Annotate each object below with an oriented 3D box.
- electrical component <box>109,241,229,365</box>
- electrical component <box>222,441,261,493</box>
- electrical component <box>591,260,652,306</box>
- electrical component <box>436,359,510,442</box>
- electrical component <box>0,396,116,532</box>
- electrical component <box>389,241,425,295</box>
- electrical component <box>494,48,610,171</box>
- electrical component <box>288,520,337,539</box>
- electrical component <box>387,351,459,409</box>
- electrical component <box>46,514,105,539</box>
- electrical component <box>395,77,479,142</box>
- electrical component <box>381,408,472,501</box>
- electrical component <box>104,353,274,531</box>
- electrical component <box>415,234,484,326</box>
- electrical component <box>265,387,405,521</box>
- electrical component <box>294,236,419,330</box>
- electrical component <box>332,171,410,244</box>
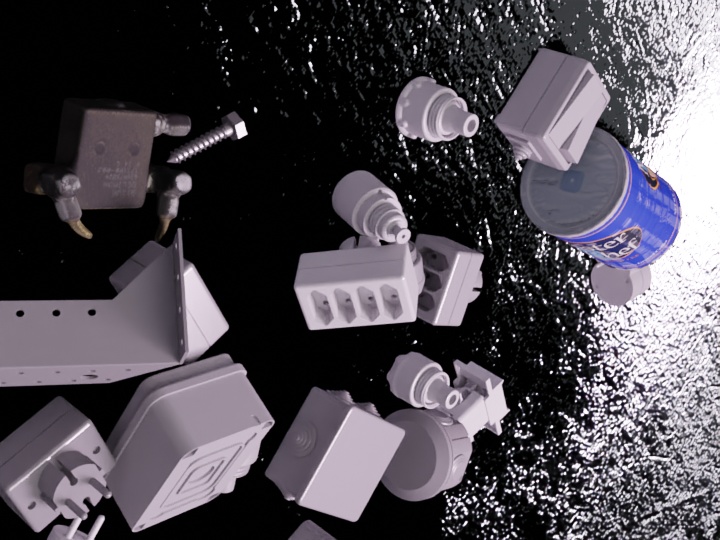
[{"bbox_3d":[-0.136,0.034,0.694,0.076,0.047,0.065,-45,138,-22],"label":"electrical component"},{"bbox_3d":[-0.097,0.135,0.798,0.043,0.043,0.062,-7,117,-46],"label":"electrical component"},{"bbox_3d":[0.265,-0.024,1.108,0.074,0.052,0.138,-25,128,-38],"label":"electrical component"},{"bbox_3d":[0.104,0.130,1.023,0.064,0.042,0.081,-39,135,-22],"label":"electrical component"},{"bbox_3d":[-0.184,0.129,0.670,0.066,0.077,0.047,-41,137,-25],"label":"electrical component"},{"bbox_3d":[0.033,-0.008,0.872,0.035,0.035,0.061,-33,131,-33],"label":"electrical component"},{"bbox_3d":[0.167,-0.132,0.931,0.096,0.061,0.062,-58,141,-7],"label":"electrical component"},{"bbox_3d":[-0.032,0.284,0.944,0.078,0.057,0.113,-47,139,-20],"label":"electrical component"},{"bbox_3d":[0.058,0.100,0.937,0.043,0.062,0.043,-25,128,-38],"label":"electrical component"},{"bbox_3d":[-0.198,0.197,0.718,0.077,0.044,0.079,32,86,-52],"label":"electrical component"},{"bbox_3d":[0.061,-0.118,0.819,0.048,0.062,0.048,-26,128,-38],"label":"electrical component"},{"bbox_3d":[0.056,0.162,0.958,0.051,0.080,0.080,2,109,-54],"label":"electrical component"},{"bbox_3d":[-0.119,0.114,0.716,0.078,0.057,0.113,-15,151,-43],"label":"electrical component"},{"bbox_3d":[0.079,0.010,0.922,0.077,0.047,0.065,5,107,-49],"label":"electrical component"},{"bbox_3d":[-0.021,0.151,0.888,0.100,0.048,0.099,34,85,-51],"label":"electrical component"},{"bbox_3d":[0.000,0.000,0.815,0.075,0.083,0.047,-82,162,-46],"label":"electrical component"},{"bbox_3d":[0.011,-0.043,0.798,0.040,0.078,0.040,-19,129,-25],"label":"electrical component"}]
